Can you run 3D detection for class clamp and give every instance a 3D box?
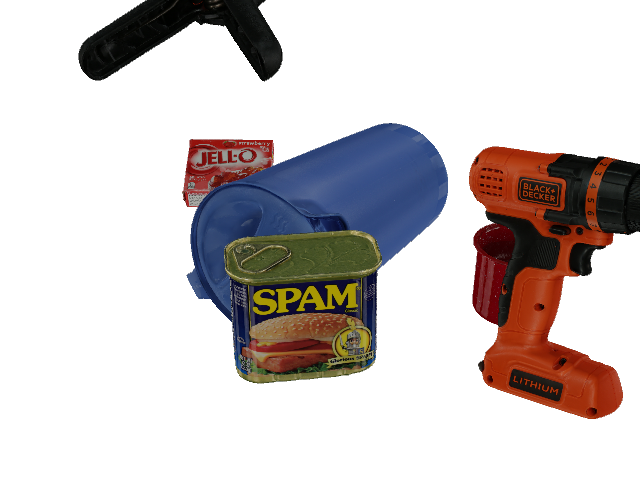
[{"bbox_3d":[-0.060,-0.148,0.653,0.120,0.171,0.039,13,-41,15],"label":"clamp"}]

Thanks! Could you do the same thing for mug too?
[{"bbox_3d":[0.200,0.031,1.126,0.093,0.081,0.117,-4,31,-10],"label":"mug"}]

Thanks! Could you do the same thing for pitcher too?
[{"bbox_3d":[0.003,-0.018,0.927,0.149,0.145,0.242,26,33,24],"label":"pitcher"}]

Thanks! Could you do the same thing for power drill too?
[{"bbox_3d":[0.190,0.030,0.778,0.185,0.188,0.057,15,19,39],"label":"power drill"}]

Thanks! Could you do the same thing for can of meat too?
[{"bbox_3d":[-0.011,0.045,0.714,0.102,0.084,0.057,-4,29,-6],"label":"can of meat"}]

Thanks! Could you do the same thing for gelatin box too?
[{"bbox_3d":[-0.094,-0.070,1.101,0.089,0.073,0.030,1,-38,1],"label":"gelatin box"}]
